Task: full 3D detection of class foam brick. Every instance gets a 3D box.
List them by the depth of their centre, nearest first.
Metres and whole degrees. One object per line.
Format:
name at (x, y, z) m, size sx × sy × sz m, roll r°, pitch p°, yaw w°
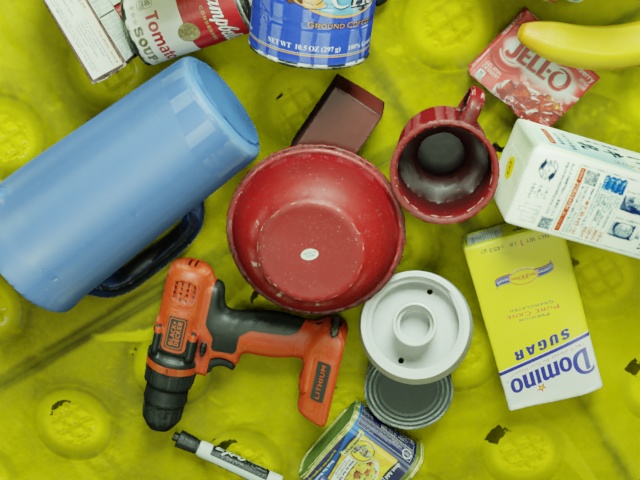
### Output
foam brick at (0.015, -0.100, 0.950) m, size 0.051 × 0.053 × 0.078 m, roll 33°, pitch 109°, yaw -7°

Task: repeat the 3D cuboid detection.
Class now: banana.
banana at (0.264, -0.179, 0.894) m, size 0.197 × 0.037 × 0.069 m, roll -21°, pitch 97°, yaw -4°

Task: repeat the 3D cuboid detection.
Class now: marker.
marker at (-0.096, 0.227, 1.098) m, size 0.121 × 0.020 × 0.020 m, roll 26°, pitch 110°, yaw -4°

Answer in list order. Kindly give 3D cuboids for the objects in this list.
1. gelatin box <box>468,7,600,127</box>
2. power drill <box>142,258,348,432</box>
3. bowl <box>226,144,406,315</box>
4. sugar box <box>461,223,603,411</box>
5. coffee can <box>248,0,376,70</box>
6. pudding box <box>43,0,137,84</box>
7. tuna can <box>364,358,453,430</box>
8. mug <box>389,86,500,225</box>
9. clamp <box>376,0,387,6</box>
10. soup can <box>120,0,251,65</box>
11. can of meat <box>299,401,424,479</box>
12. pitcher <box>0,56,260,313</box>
gelatin box at (0.185, -0.146, 0.929) m, size 0.089 × 0.030 × 0.073 m, roll 41°, pitch 108°, yaw -10°
power drill at (-0.076, 0.122, 1.037) m, size 0.187 × 0.057 × 0.184 m, roll 14°, pitch 111°, yaw 0°
bowl at (-0.006, 0.001, 0.927) m, size 0.162 × 0.055 × 0.162 m, roll 2°, pitch 110°, yaw 5°
sugar box at (0.199, 0.068, 0.998) m, size 0.093 × 0.048 × 0.176 m, roll -16°, pitch 107°, yaw 11°
coffee can at (-0.002, -0.220, 0.849) m, size 0.103 × 0.102 × 0.140 m, roll 8°, pitch 121°, yaw 2°
pudding box at (-0.199, -0.197, 0.915) m, size 0.039 × 0.090 × 0.113 m, roll -28°, pitch 106°, yaw 13°
tuna can at (0.086, 0.140, 1.041) m, size 0.086 × 0.033 × 0.086 m, roll 2°, pitch 110°, yaw 5°
mug at (0.112, -0.081, 0.932) m, size 0.093 × 0.081 × 0.117 m, roll 21°, pitch 111°, yaw -3°
clamp at (0.035, -0.283, 0.890) m, size 0.120 × 0.039 × 0.172 m, roll 26°, pitch 117°, yaw -11°
soup can at (-0.111, -0.197, 0.919) m, size 0.102 × 0.068 × 0.068 m, roll -16°, pitch 108°, yaw 12°
can of meat at (0.039, 0.222, 1.064) m, size 0.084 × 0.057 × 0.102 m, roll 37°, pitch 108°, yaw -6°
pitcher at (-0.171, -0.047, 0.957) m, size 0.243 × 0.149 × 0.145 m, roll -34°, pitch 88°, yaw 13°
